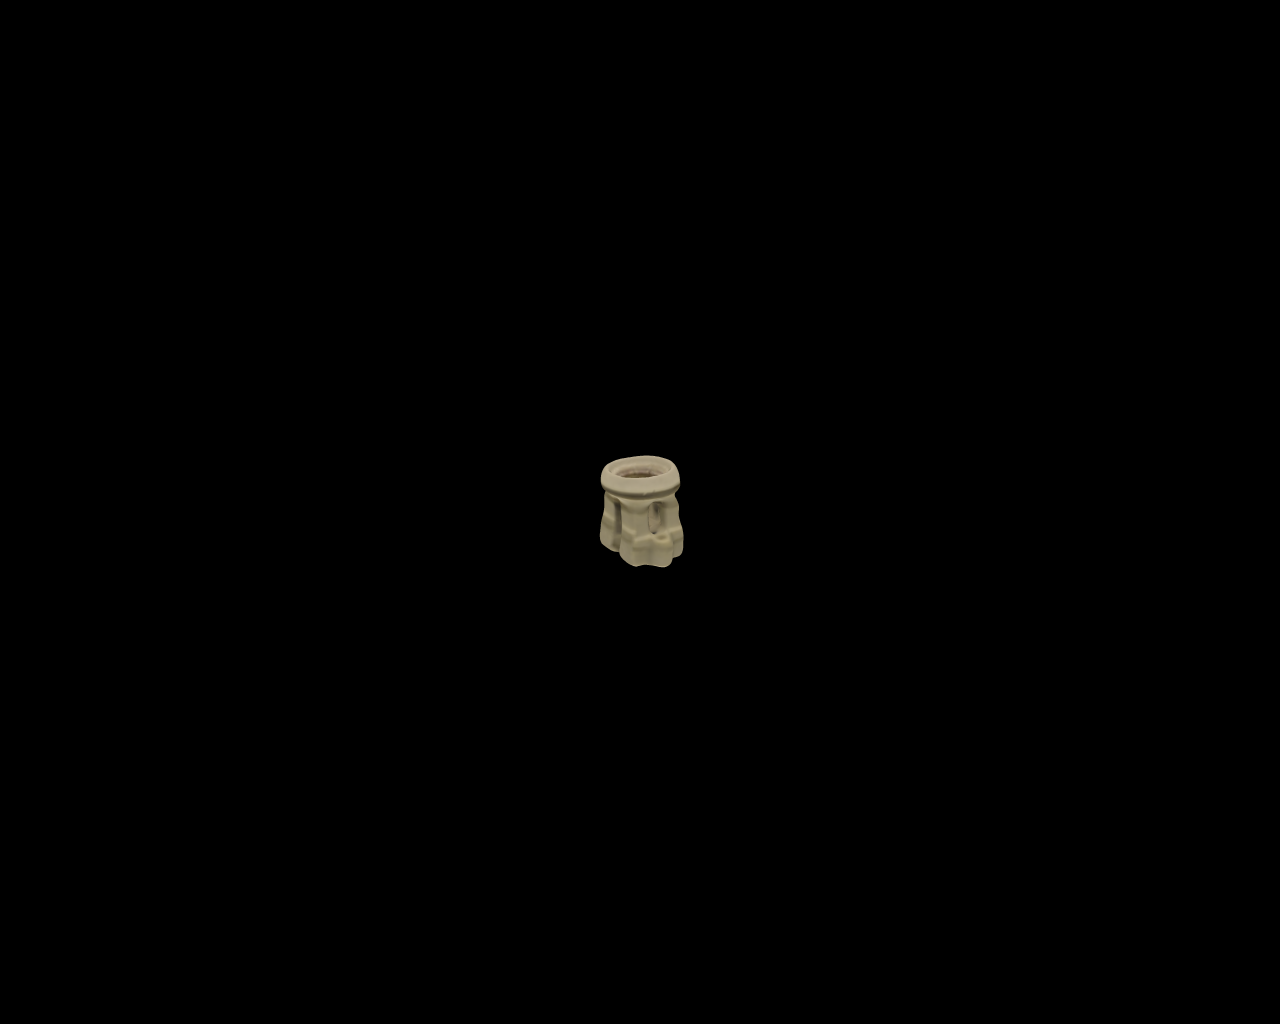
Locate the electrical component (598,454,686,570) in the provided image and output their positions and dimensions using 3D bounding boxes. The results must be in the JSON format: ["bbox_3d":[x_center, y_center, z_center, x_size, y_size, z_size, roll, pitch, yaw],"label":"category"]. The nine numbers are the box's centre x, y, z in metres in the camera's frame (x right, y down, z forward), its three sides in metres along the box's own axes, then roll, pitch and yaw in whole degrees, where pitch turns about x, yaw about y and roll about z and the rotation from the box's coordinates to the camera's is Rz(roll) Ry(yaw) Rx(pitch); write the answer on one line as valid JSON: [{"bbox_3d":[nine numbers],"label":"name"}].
[{"bbox_3d":[0.001,-0.003,0.650,0.048,0.055,0.066,-13,26,-29],"label":"electrical component"}]
